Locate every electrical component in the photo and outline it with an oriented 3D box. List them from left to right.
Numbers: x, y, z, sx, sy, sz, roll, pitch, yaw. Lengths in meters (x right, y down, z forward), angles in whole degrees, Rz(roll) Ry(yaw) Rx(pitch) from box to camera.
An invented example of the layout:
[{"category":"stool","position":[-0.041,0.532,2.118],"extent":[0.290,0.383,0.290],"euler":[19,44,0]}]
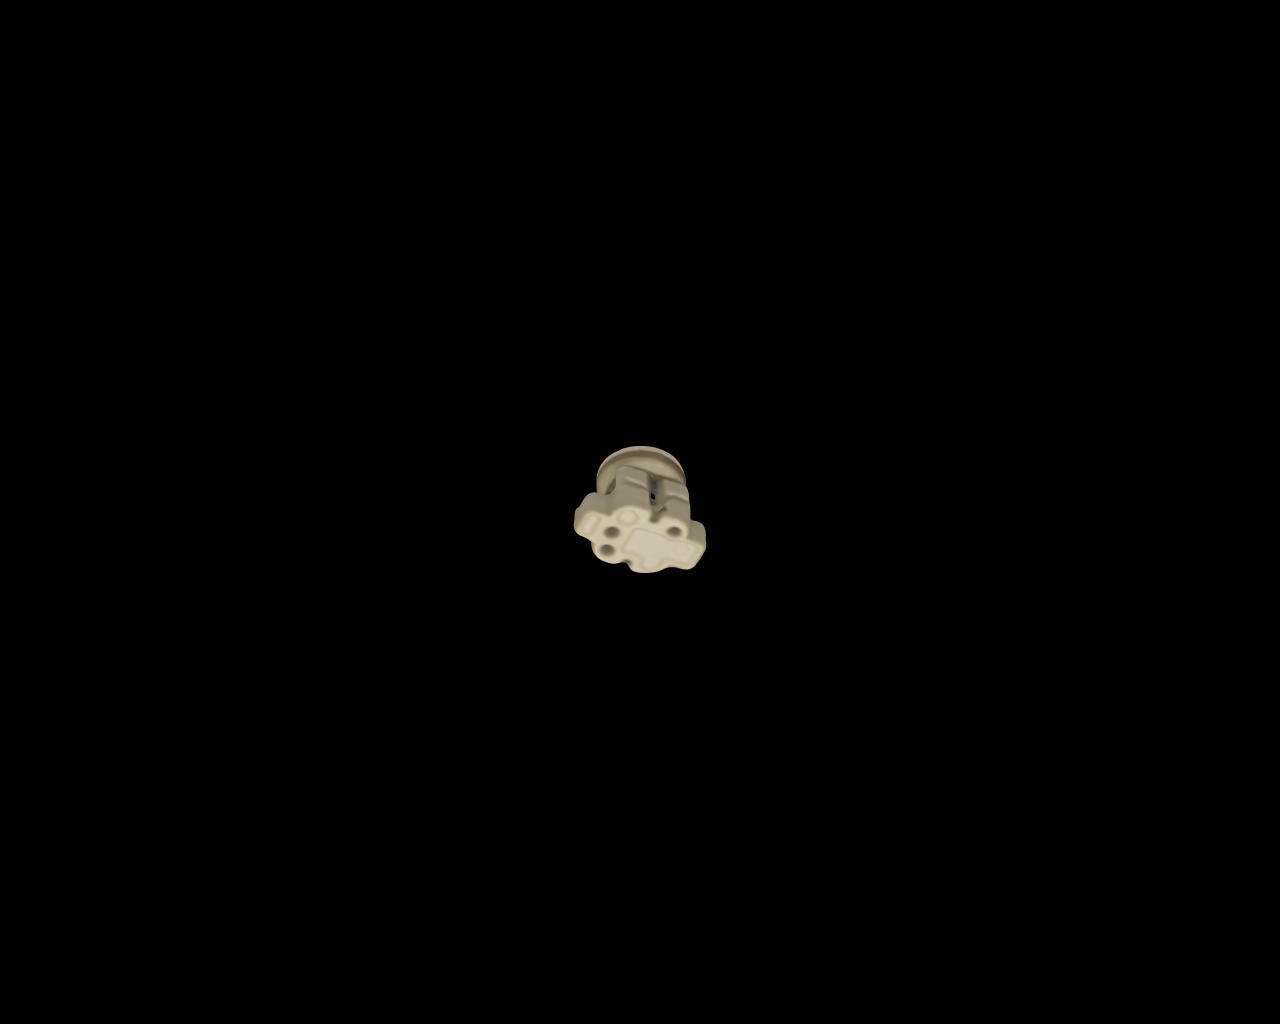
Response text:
[{"category":"electrical component","position":[0.001,-0.003,0.650],"extent":[0.078,0.057,0.058],"euler":[17,-48,-16]}]
